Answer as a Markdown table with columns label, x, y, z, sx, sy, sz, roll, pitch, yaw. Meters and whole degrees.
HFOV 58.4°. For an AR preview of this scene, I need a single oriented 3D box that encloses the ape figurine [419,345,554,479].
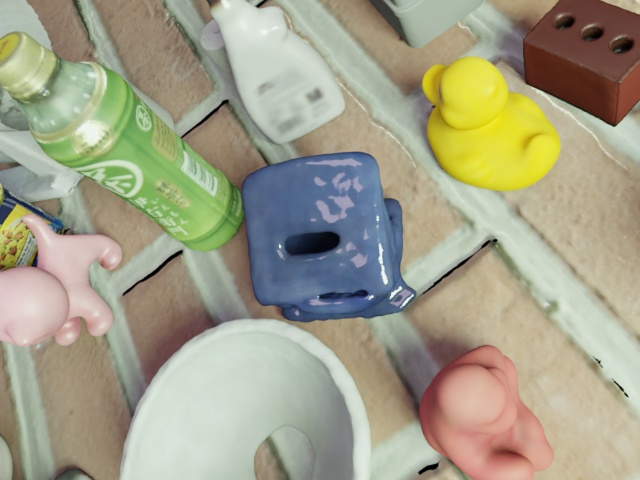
| label | x | y | z | sx | sy | sz | roll | pitch | yaw |
| --- | --- | --- | --- | --- | --- | --- | --- | --- | --- |
| ape figurine | 0.087 | 0.094 | 0.315 | 0.076 | 0.092 | 0.078 | 6 | 69 | 28 |

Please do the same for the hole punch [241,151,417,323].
| label | x | y | z | sx | sy | sz | roll | pitch | yaw |
| --- | --- | --- | --- | --- | --- | --- | --- | --- | --- |
| hole punch | 0.004 | 0.001 | 0.400 | 0.108 | 0.091 | 0.101 | -8 | 63 | 22 |

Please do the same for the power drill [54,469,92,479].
| label | x | y | z | sx | sy | sz | roll | pitch | yaw |
| --- | --- | --- | --- | --- | --- | --- | --- | --- | --- |
| power drill | -0.223 | 0.182 | 0.347 | 0.228 | 0.209 | 0.076 | 21 | 76 | 32 |

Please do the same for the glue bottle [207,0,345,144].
| label | x | y | z | sx | sy | sz | roll | pitch | yaw |
| --- | --- | --- | --- | --- | --- | --- | --- | --- | --- |
| glue bottle | -0.045 | -0.144 | 0.443 | 0.078 | 0.174 | 0.037 | -25 | 58 | 13 |

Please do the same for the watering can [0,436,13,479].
| label | x | y | z | sx | sy | sz | roll | pitch | yaw |
| --- | --- | --- | --- | --- | --- | --- | --- | --- | --- |
| watering can | -0.337 | 0.169 | 0.417 | 0.100 | 0.195 | 0.173 | 1 | 67 | 26 |

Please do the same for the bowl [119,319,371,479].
| label | x | y | z | sx | sy | sz | roll | pitch | yaw |
| --- | --- | --- | --- | --- | --- | --- | --- | --- | --- |
| bowl | -0.037 | 0.138 | 0.362 | 0.167 | 0.075 | 0.167 | -10 | 62 | 21 |

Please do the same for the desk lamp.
| label | x | y | z | sx | sy | sz | roll | pitch | yaw |
| --- | --- | --- | --- | --- | --- | --- | --- | --- | --- |
| desk lamp | -0.317 | -0.125 | 0.538 | 0.202 | 0.214 | 0.118 | -8 | 63 | 22 |

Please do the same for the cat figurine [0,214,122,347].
| label | x | y | z | sx | sy | sz | roll | pitch | yaw |
| --- | --- | --- | --- | --- | --- | --- | --- | --- | --- |
| cat figurine | -0.232 | 0.038 | 0.477 | 0.067 | 0.118 | 0.127 | -16 | 60 | 18 |

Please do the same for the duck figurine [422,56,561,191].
| label | x | y | z | sx | sy | sz | roll | pitch | yaw |
| --- | --- | --- | --- | --- | --- | --- | --- | --- | --- |
| duck figurine | 0.113 | -0.086 | 0.394 | 0.077 | 0.086 | 0.104 | -48 | 56 | -3 |
